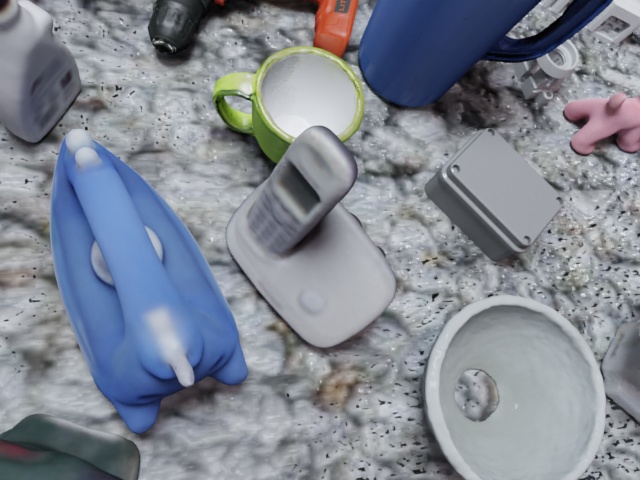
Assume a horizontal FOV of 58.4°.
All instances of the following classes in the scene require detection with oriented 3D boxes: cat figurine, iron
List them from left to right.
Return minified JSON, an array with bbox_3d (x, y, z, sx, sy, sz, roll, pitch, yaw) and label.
[{"bbox_3d":[-0.146,0.005,0.424,0.119,0.141,0.258,-25,82,-20],"label":"iron"},{"bbox_3d":[0.350,-0.146,0.613,0.128,0.117,0.067,-7,76,-17],"label":"cat figurine"}]

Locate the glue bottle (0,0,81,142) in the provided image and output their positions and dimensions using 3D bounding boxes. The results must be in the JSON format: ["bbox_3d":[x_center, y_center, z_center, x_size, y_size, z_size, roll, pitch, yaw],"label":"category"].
[{"bbox_3d":[-0.223,-0.141,0.428,0.037,0.173,0.078,31,69,-4],"label":"glue bottle"}]

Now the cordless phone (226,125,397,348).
[{"bbox_3d":[0.004,0.002,0.442,0.094,0.185,0.147,-42,88,-21],"label":"cordless phone"}]

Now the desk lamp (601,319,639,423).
[{"bbox_3d":[0.350,0.097,0.492,0.203,0.213,0.118,40,69,-1],"label":"desk lamp"}]

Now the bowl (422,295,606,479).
[{"bbox_3d":[0.157,0.135,0.504,0.168,0.074,0.167,4,73,-14],"label":"bowl"}]

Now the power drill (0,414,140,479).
[{"bbox_3d":[-0.163,0.153,0.341,0.230,0.208,0.076,19,70,-9],"label":"power drill"}]
